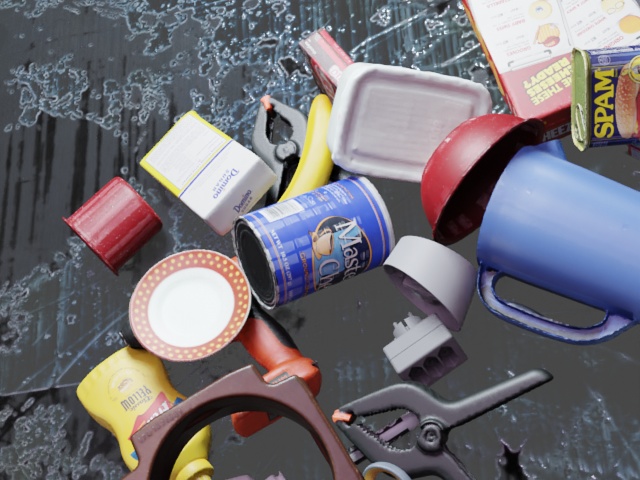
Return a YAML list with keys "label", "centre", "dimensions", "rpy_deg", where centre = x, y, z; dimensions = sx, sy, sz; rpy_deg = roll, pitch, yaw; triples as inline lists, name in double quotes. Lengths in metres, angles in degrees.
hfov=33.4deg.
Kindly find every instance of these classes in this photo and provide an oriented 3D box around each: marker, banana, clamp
- label: "marker"
  centre: [0.070, 0.194, 1.068]
  dimensions: [0.121, 0.020, 0.020]
  rpy_deg: [-32, 59, 3]
- label: "banana"
  centre: [-0.024, -0.069, 1.181]
  dimensions: [0.070, 0.037, 0.198]
  rpy_deg: [29, 83, 21]
- label: "clamp"
  centre: [0.114, 0.199, 1.023]
  dimensions: [0.210, 0.036, 0.164]
  rpy_deg: [2, 79, 18]
- label: "clamp"
  centre: [-0.040, -0.088, 1.232]
  dimensions: [0.120, 0.039, 0.171]
  rpy_deg: [-31, 62, -2]

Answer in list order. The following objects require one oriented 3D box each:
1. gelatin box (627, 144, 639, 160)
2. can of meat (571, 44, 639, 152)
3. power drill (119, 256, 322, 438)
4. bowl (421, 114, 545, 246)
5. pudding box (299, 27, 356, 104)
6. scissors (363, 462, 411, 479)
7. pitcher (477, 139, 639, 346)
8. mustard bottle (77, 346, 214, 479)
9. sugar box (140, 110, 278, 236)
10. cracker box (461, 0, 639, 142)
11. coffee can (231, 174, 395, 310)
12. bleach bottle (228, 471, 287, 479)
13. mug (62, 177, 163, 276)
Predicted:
- label: "gelatin box"
  centre: [0.373, -0.101, 1.094]
  dimensions: [0.089, 0.030, 0.073]
  rpy_deg: [33, 81, 30]
- label: "can of meat"
  centre: [0.298, -0.143, 1.062]
  dimensions: [0.084, 0.102, 0.057]
  rpy_deg: [-5, 19, 1]
- label: "power drill"
  centre: [-0.099, 0.112, 1.130]
  dimensions: [0.184, 0.057, 0.188]
  rpy_deg: [-30, 61, -10]
- label: "bowl"
  centre: [0.153, -0.072, 1.079]
  dimensions: [0.162, 0.162, 0.055]
  rpy_deg: [-45, 68, -5]
- label: "pudding box"
  centre: [0.025, -0.173, 1.205]
  dimensions: [0.039, 0.113, 0.090]
  rpy_deg: [-35, 59, -2]
- label: "scissors"
  centre: [0.111, 0.270, 0.997]
  dimensions: [0.202, 0.016, 0.096]
  rpy_deg: [11, 104, 25]
- label: "pitcher"
  centre: [0.277, 0.019, 1.020]
  dimensions: [0.243, 0.149, 0.144]
  rpy_deg: [24, 34, 24]
- label: "mustard bottle"
  centre: [-0.170, 0.201, 1.128]
  dimensions: [0.096, 0.058, 0.192]
  rpy_deg: [-35, 59, -16]
- label: "sugar box"
  centre: [-0.130, -0.079, 1.227]
  dimensions: [0.093, 0.048, 0.176]
  rpy_deg: [-47, 43, -4]
- label: "cracker box"
  centre: [0.263, -0.225, 1.170]
  dimensions: [0.164, 0.072, 0.214]
  rpy_deg: [-23, 61, 9]
- label: "coffee can"
  centre: [-0.007, 0.001, 1.111]
  dimensions: [0.140, 0.103, 0.103]
  rpy_deg: [-21, 57, -21]
- label: "bleach bottle"
  centre: [-0.128, 0.321, 1.048]
  dimensions: [0.250, 0.068, 0.102]
  rpy_deg: [-36, 94, -6]
- label: "mug"
  centre: [-0.242, -0.021, 1.252]
  dimensions: [0.081, 0.093, 0.117]
  rpy_deg: [-44, 23, -10]
